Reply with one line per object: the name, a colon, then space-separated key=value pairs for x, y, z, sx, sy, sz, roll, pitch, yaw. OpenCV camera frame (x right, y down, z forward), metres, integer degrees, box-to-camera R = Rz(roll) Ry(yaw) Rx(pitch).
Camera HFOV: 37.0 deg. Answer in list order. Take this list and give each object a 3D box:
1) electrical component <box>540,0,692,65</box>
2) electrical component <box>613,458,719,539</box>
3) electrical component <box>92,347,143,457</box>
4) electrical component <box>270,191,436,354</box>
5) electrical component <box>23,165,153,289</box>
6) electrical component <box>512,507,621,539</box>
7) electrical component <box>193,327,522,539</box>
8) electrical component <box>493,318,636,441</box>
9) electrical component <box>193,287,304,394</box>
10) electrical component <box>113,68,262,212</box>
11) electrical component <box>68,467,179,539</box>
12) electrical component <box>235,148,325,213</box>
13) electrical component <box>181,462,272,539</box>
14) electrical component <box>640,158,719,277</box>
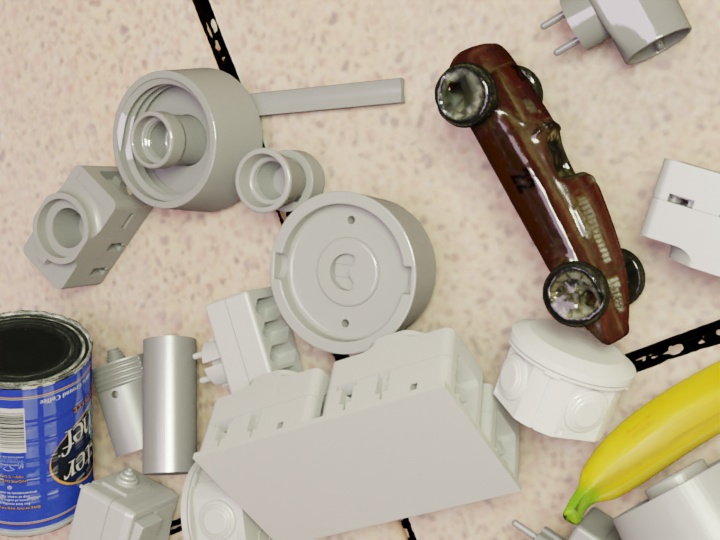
electrical component: x=0.149 y=-0.161 z=0.659 sx=0.079 sy=0.043 sz=0.077 roll=-28 pitch=82 yaw=25
electrical component: x=0.202 y=0.147 z=0.631 sx=0.099 sy=0.099 sz=0.064 roll=-36 pitch=72 yaw=23
electrical component: x=-0.181 y=0.100 z=0.837 sx=0.043 sy=0.043 sz=0.081 roll=-21 pitch=85 yaw=25
electrical component: x=0.000 y=0.000 z=0.734 sx=0.108 sy=0.060 sz=0.108 roll=2 pitch=95 yaw=26
electrical component: x=-0.214 y=-0.033 z=0.836 sx=0.050 sy=0.056 sz=0.089 roll=44 pitch=110 yaw=16
electrical component: x=0.126 y=0.191 z=0.695 sx=0.076 sy=0.047 sz=0.083 roll=31 pitch=106 yaw=20
electrical component: x=0.000 y=0.111 z=0.713 sx=0.186 sy=0.060 sz=0.105 roll=-19 pitch=126 yaw=25
electrical component: x=0.126 y=0.066 z=0.669 sx=0.080 sy=0.080 sz=0.051 roll=26 pitch=110 yaw=22
electrical component: x=-0.090 y=0.063 z=0.789 sx=0.076 sy=0.047 sz=0.083 roll=-19 pitch=86 yaw=25
electrical component: x=-0.132 y=-0.094 z=0.783 sx=0.108 sy=0.060 sz=0.108 roll=4 pitch=98 yaw=32
electrical component: x=-0.183 y=0.201 z=0.836 sx=0.061 sy=0.062 sz=0.096 roll=22 pitch=103 yaw=22
electrical component: x=-0.055 y=-0.063 z=0.758 sx=0.045 sy=0.055 sz=0.045 roll=2 pitch=95 yaw=25
electrical component: x=-0.092 y=0.174 z=0.782 sx=0.051 sy=0.080 sz=0.080 roll=-7 pitch=91 yaw=21
electrical component: x=0.217 y=-0.026 z=0.633 sx=0.089 sy=0.050 sz=0.055 roll=20 pitch=102 yaw=23
